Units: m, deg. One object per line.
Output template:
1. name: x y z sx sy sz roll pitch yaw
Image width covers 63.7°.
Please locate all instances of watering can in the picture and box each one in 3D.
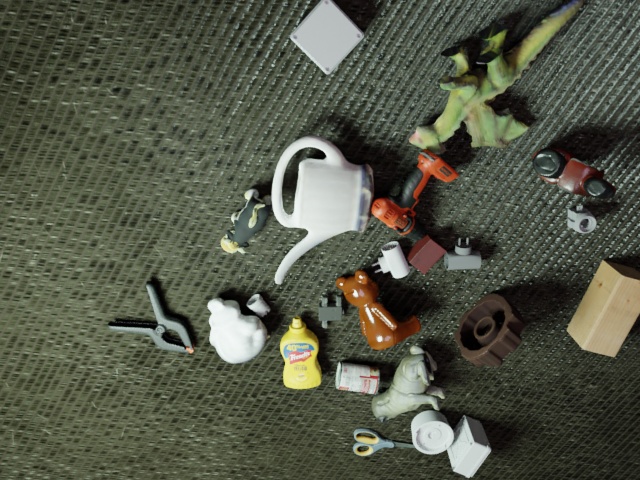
1. watering can: 0.003 -0.058 1.145 0.224 0.105 0.342 4 109 -4

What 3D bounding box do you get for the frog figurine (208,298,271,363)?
1. frog figurine: -0.205 0.212 1.234 0.137 0.125 0.156 -12 124 24

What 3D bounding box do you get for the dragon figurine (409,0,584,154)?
1. dragon figurine: 0.375 -0.309 1.087 0.409 0.125 0.238 -23 127 9
